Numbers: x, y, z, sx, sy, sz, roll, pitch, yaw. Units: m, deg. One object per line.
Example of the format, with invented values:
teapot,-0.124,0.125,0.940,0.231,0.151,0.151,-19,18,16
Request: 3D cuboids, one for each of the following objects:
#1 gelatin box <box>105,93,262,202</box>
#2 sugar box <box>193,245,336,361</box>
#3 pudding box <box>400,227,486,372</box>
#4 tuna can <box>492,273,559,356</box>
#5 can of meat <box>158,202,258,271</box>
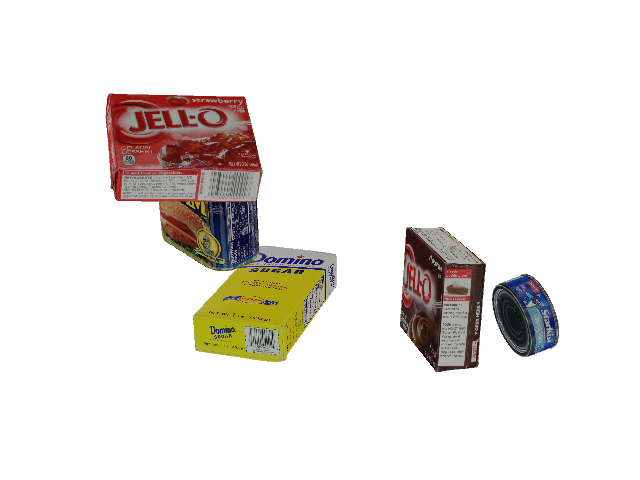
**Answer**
gelatin box,-0.085,-0.058,0.656,0.089,0.030,0.073,0,44,-15
sugar box,-0.051,0.059,1.079,0.093,0.048,0.176,6,27,16
pudding box,0.097,0.045,0.867,0.039,0.090,0.113,-2,15,-13
tuna can,0.220,0.082,1.154,0.033,0.086,0.086,-19,5,-14
can of meat,-0.098,-0.031,0.918,0.057,0.084,0.102,-27,41,-35
